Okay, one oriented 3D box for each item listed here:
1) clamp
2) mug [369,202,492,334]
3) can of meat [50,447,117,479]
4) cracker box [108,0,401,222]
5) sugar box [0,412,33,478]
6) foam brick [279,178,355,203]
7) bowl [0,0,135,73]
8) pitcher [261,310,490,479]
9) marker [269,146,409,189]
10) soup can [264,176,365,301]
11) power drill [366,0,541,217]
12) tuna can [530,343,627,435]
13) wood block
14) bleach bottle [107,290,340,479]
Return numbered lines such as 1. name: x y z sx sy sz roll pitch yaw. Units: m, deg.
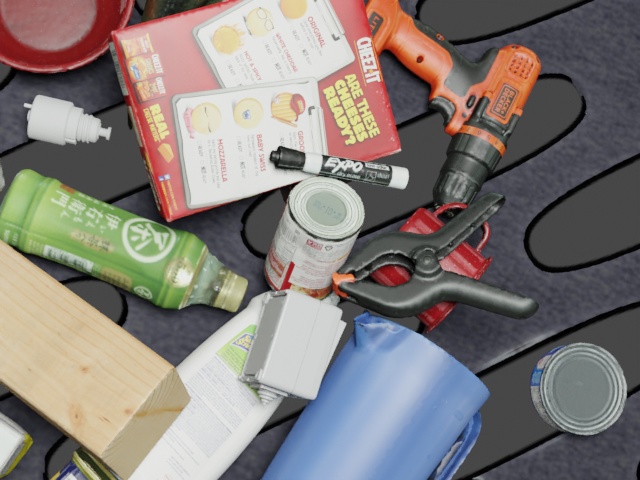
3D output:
1. clamp: 0.099 0.032 0.907 0.171 0.039 0.120 -19 56 -4
2. mug: 0.105 0.016 0.980 0.081 0.093 0.117 41 87 4
3. can of meat: -0.213 0.223 0.889 0.084 0.102 0.057 -43 90 -11
4. cracker box: -0.057 -0.125 0.916 0.213 0.072 0.164 -18 101 -12
5. sugar box: -0.281 0.150 0.850 0.093 0.176 0.048 34 77 -4
6. foam brick: -0.003 -0.073 0.996 0.078 0.051 0.053 -18 86 -11
7. bowl: -0.250 -0.223 0.976 0.162 0.055 0.162 1 81 -9
8. pitcher: 0.036 0.197 0.930 0.149 0.145 0.242 34 81 9
9. marker: 0.016 -0.061 0.897 0.121 0.020 0.020 9 80 -18
10. soup can: -0.006 0.001 0.924 0.068 0.102 0.068 8 54 -11
11. power drill: 0.100 -0.137 1.022 0.187 0.057 0.184 30 76 -6
12. tuna can: 0.244 0.141 1.013 0.086 0.034 0.086 1 81 -9
13. wood block: -0.218 0.094 0.878 0.206 0.091 0.090 33 70 17
14. bleach bottle: -0.074 0.134 0.947 0.250 0.068 0.102 -43 91 -15
